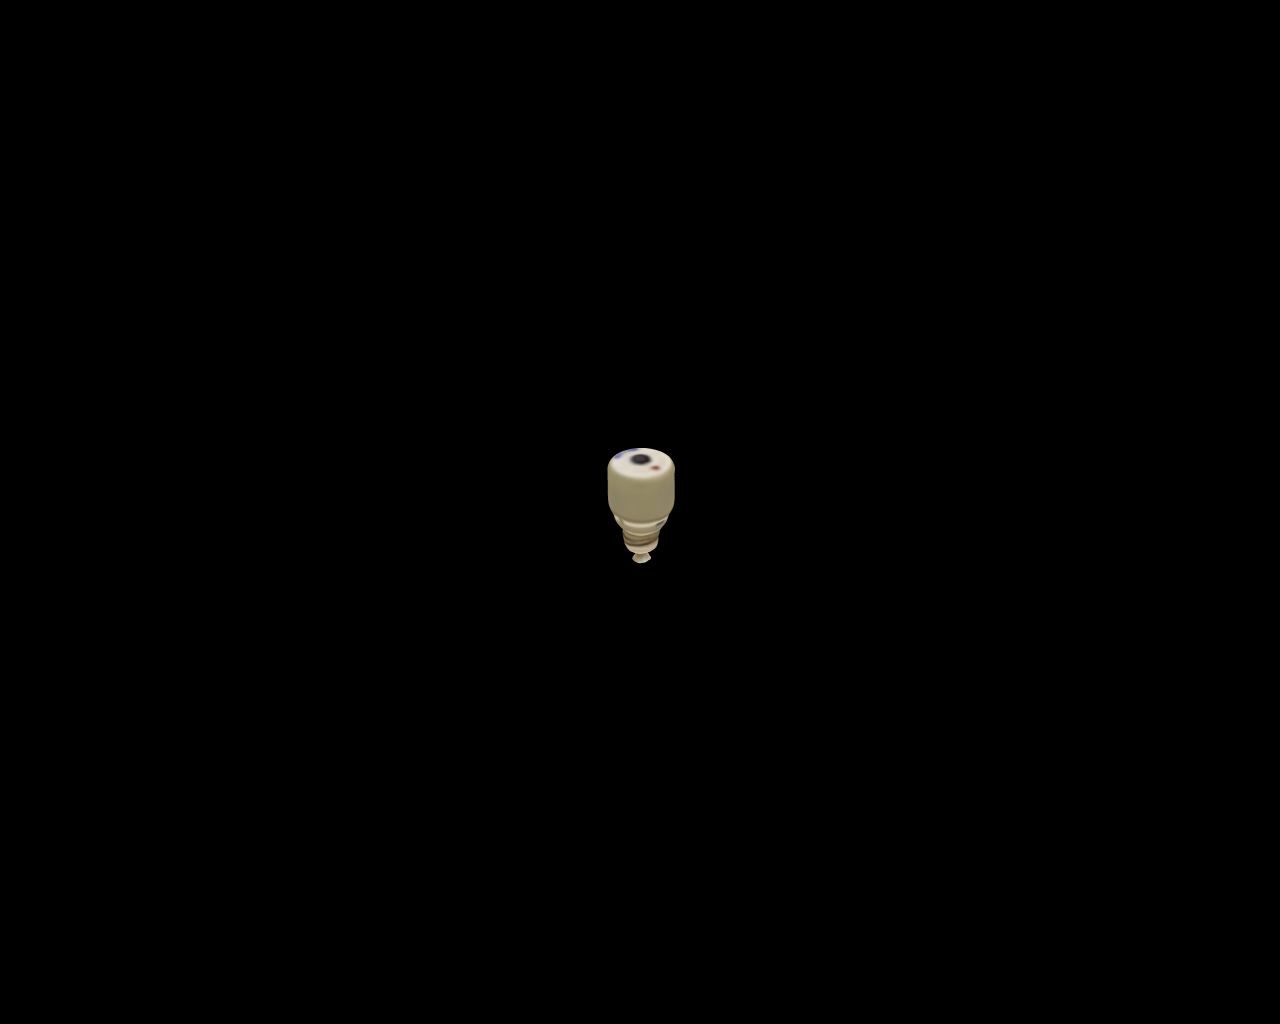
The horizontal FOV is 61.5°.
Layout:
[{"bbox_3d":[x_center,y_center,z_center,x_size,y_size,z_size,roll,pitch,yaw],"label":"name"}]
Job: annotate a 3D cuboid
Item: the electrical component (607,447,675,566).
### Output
[{"bbox_3d":[0.001,-0.003,0.650,0.040,0.078,0.040,0,33,0],"label":"electrical component"}]
